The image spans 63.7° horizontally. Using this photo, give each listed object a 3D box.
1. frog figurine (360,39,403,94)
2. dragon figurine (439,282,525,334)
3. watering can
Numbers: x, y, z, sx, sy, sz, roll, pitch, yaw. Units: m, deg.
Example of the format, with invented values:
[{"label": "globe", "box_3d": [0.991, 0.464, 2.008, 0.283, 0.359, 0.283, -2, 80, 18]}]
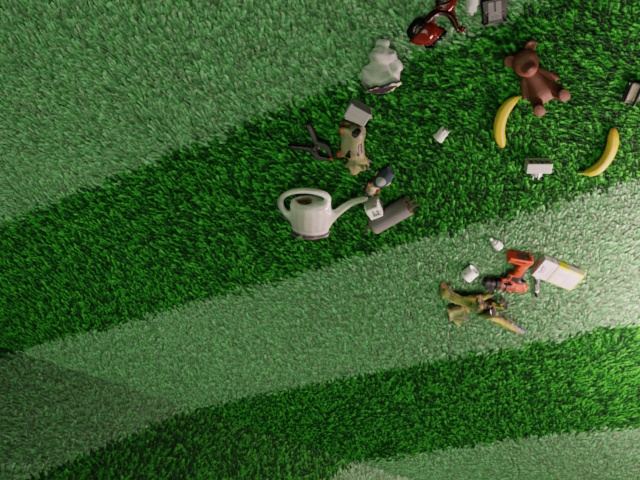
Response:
[{"label": "frog figurine", "box_3d": [0.194, -0.557, 1.657, 0.137, 0.123, 0.160, -10, 88, 25]}, {"label": "dragon figurine", "box_3d": [0.662, 0.311, 2.205, 0.406, 0.125, 0.240, 44, 138, -19]}, {"label": "watering can", "box_3d": [0.006, -0.100, 1.990, 0.348, 0.106, 0.219, 6, 127, 5]}]
